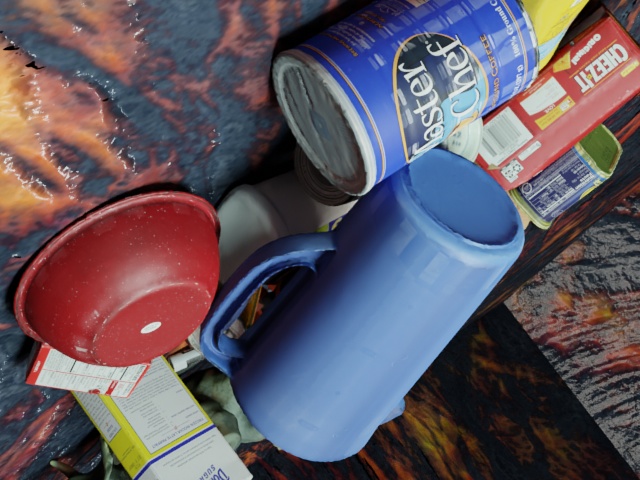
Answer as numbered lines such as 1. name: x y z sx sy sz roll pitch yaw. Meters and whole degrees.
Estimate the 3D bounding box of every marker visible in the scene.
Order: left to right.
1. marker: -0.115 0.120 1.219 0.121 0.020 0.020 -21 162 -22

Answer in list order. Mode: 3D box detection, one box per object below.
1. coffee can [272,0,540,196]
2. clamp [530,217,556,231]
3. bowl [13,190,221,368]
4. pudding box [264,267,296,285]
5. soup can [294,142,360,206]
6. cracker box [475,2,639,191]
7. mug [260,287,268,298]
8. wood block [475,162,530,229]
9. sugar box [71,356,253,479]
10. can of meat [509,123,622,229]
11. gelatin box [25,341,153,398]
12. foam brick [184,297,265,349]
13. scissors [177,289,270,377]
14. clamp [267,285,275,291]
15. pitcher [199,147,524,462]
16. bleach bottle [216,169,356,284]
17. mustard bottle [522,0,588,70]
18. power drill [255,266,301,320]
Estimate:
1. coffee can: 0.055 -0.107 0.688 0.140 0.103 0.103 -33 167 -17
2. clamp: 0.270 -0.101 1.148 0.120 0.039 0.171 -50 159 -68
3. bowl: -0.130 0.041 0.753 0.162 0.055 0.162 -26 151 -16
4. pudding box: -0.007 0.001 1.070 0.114 0.039 0.090 -39 167 14
5. soup can: 0.036 -0.070 0.856 0.102 0.068 0.069 -22 161 -48
6. cracker box: 0.221 -0.137 0.990 0.164 0.072 0.213 -40 -177 20
7. mug: -0.073 0.100 1.158 0.081 0.093 0.117 -40 151 -7
8. wood block: 0.187 -0.063 1.182 0.091 0.090 0.205 -62 161 14
9. sugar box: -0.154 0.187 1.032 0.093 0.176 0.048 -23 162 -47
10. can of meat: 0.237 -0.069 1.027 0.084 0.057 0.102 -42 -177 33
11. gelatin box: -0.184 0.095 0.854 0.089 0.030 0.073 12 146 -19
12. foam brick: -0.101 0.061 1.006 0.078 0.053 0.051 -36 167 0
13. scissors: -0.102 0.115 1.280 0.202 0.016 0.096 -42 162 24
14. clamp: 0.026 0.010 1.196 0.209 0.036 0.165 -35 168 -23
15. pitcher: 0.030 0.044 0.783 0.148 0.145 0.243 -21 155 -47
16. bleach bottle: 0.014 -0.040 0.929 0.250 0.068 0.103 -29 166 -41
17. mustard bottle: 0.170 -0.179 0.838 0.096 0.058 0.192 -41 170 -20
18. power drill: 0.020 0.042 1.078 0.187 0.057 0.185 -22 163 -43
